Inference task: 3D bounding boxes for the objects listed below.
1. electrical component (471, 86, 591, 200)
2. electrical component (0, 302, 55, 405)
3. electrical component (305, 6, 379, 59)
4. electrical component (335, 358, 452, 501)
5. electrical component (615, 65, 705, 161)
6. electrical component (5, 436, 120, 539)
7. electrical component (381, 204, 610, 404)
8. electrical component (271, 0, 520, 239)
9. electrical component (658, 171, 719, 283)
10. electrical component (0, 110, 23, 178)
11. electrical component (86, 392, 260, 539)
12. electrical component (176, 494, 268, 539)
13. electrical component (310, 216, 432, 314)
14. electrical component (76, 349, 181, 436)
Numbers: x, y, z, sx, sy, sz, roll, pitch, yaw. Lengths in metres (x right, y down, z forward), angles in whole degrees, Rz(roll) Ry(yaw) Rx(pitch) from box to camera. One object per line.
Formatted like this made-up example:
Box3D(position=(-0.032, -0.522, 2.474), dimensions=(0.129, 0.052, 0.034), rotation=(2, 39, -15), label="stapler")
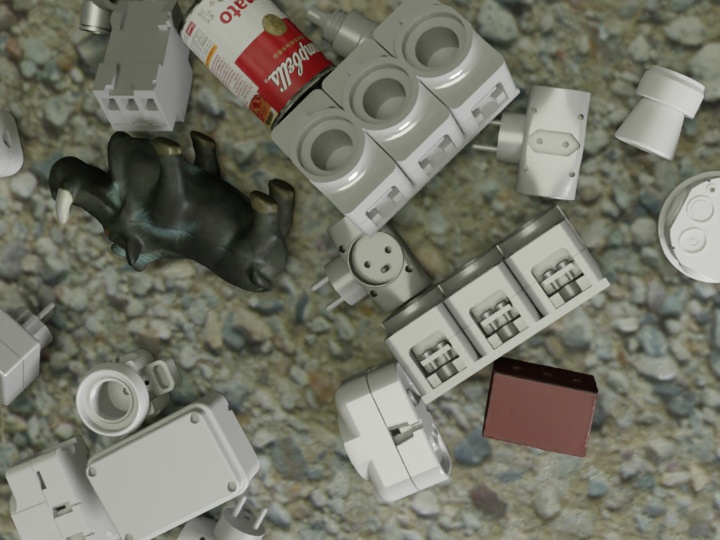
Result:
Box3D(position=(0.121, -0.094, 0.775), dimensions=(0.079, 0.043, 0.077), rotation=(8, 98, 8), label="electrical component")
Box3D(position=(-0.267, 0.055, 0.843), dimensions=(0.047, 0.083, 0.075), rotation=(41, 63, 3), label="electrical component")
Box3D(position=(-0.011, -0.175, 0.791), dimensions=(0.061, 0.035, 0.035), rotation=(30, 100, 7), label="electrical component")
Box3D(position=(0.022, 0.121, 0.809), dimensions=(0.059, 0.054, 0.095), rotation=(-25, 92, 11), label="electrical component")
Box3D(position=(0.212, -0.111, 0.758), dimensions=(0.045, 0.045, 0.055), rotation=(25, 99, 5), label="electrical component")
Box3D(position=(-0.240, 0.188, 0.860), dimensions=(0.056, 0.050, 0.089), rotation=(-22, 93, 11), label="electrical component")
Box3D(position=(0.095, 0.021, 0.768), dimensions=(0.150, 0.089, 0.061), rotation=(-35, 90, 11), label="electrical component")
Box3D(position=(0.023, -0.111, 0.753), dimensions=(0.150, 0.062, 0.089), rotation=(-44, 66, 2), label="electrical component")
Box3D(position=(0.253, -0.029, 0.757), dimensions=(0.080, 0.051, 0.080), rotation=(1, 97, 9), label="electrical component")
Box3D(position=(-0.321, -0.093, 0.837), dimensions=(0.095, 0.059, 0.053), rotation=(-10, 95, 10), label="electrical component")
Box3D(position=(-0.146, 0.154, 0.838), dimensions=(0.113, 0.057, 0.078), rotation=(-28, 91, 11), label="electrical component")
Box3D(position=(-0.100, 0.214, 0.844), dimensions=(0.077, 0.044, 0.079), rotation=(29, 100, 5), label="electrical component")
Box3D(position=(0.000, 0.000, 0.804), dimensions=(0.079, 0.044, 0.077), rotation=(-35, 90, 11), label="electrical component")
Box3D(position=(-0.186, 0.097, 0.838), dimensions=(0.078, 0.057, 0.058), rotation=(-23, 92, 11), label="electrical component")
